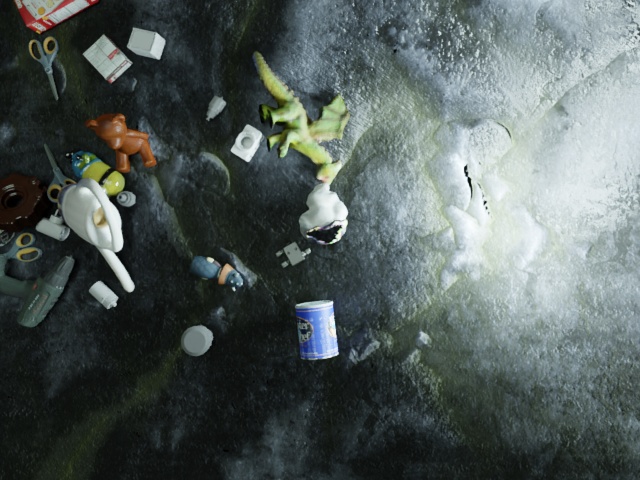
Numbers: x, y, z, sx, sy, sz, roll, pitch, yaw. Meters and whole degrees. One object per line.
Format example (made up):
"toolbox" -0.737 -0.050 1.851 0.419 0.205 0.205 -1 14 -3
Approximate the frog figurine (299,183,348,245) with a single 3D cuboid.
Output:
"frog figurine" 0.004 -0.072 1.421 0.137 0.120 0.163 -26 50 11

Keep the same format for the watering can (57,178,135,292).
"watering can" -0.613 -0.023 1.422 0.226 0.105 0.340 24 131 33

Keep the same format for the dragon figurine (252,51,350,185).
"dragon figurine" -0.039 -0.350 1.447 0.243 0.121 0.411 -11 87 -14
